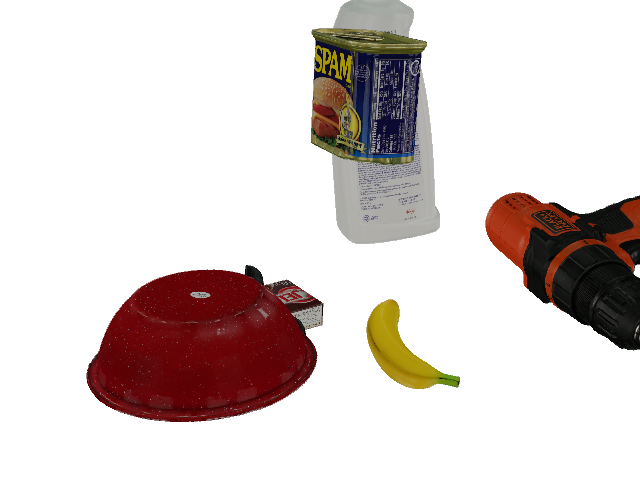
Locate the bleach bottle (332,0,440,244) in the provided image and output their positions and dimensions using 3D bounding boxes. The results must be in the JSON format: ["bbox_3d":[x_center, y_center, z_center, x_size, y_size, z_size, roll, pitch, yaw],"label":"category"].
[{"bbox_3d":[0.060,-0.123,0.981,0.102,0.251,0.068,-10,30,-14],"label":"bleach bottle"}]

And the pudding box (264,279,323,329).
[{"bbox_3d":[-0.066,0.093,1.414,0.113,0.039,0.090,-15,26,-30],"label":"pudding box"}]

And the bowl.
[{"bbox_3d":[-0.083,0.062,0.741,0.162,0.055,0.162,-2,21,1],"label":"bowl"}]

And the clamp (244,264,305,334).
[{"bbox_3d":[-0.062,0.071,0.953,0.120,0.039,0.172,-28,42,-36],"label":"clamp"}]

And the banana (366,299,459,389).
[{"bbox_3d":[0.089,0.121,1.229,0.069,0.037,0.198,7,23,-22],"label":"banana"}]

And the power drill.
[{"bbox_3d":[0.231,0.005,0.731,0.187,0.057,0.185,-10,29,-17],"label":"power drill"}]

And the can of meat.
[{"bbox_3d":[0.031,-0.104,0.762,0.057,0.084,0.102,-4,17,-22],"label":"can of meat"}]
